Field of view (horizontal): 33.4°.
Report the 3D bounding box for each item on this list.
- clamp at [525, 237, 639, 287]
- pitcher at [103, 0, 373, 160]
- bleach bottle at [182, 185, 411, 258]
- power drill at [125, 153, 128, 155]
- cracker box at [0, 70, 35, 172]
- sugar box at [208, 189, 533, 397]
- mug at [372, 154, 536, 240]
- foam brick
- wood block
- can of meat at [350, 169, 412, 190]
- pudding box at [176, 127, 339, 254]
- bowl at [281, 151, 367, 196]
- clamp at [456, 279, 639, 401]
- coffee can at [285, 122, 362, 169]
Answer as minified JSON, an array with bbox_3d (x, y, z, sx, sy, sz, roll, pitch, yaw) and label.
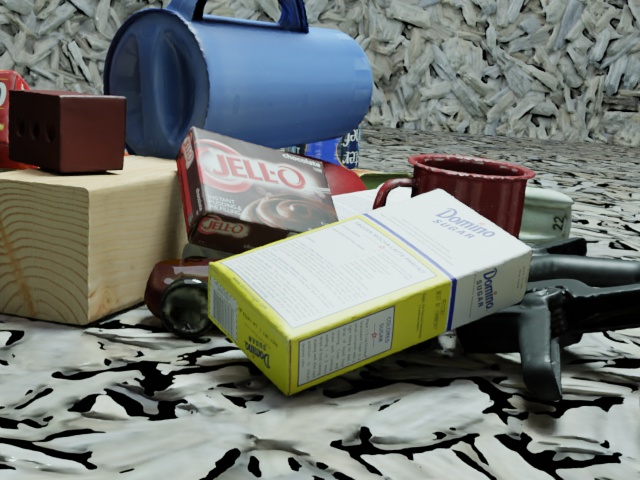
[{"bbox_3d":[0.188,0.024,0.902,0.171,0.039,0.120,-6,8,-23],"label":"clamp"},{"bbox_3d":[-0.060,-0.148,0.960,0.149,0.145,0.242,-22,-7,41],"label":"pitcher"},{"bbox_3d":[-0.006,0.001,0.870,0.250,0.068,0.103,-7,23,-41],"label":"bleach bottle"},{"bbox_3d":[-0.138,-0.079,1.289,0.187,0.057,0.185,-3,12,-38],"label":"power drill"},{"bbox_3d":[-0.319,-0.087,0.929,0.164,0.072,0.214,3,-12,-1],"label":"cracker box"},{"bbox_3d":[0.030,0.026,0.637,0.175,0.048,0.093,-15,35,-30],"label":"sugar box"},{"bbox_3d":[0.094,-0.016,0.779,0.117,0.081,0.093,2,14,-17],"label":"mug"},{"bbox_3d":[-0.178,-0.077,0.749,0.051,0.053,0.078,-5,12,-41],"label":"foam brick"},{"bbox_3d":[-0.154,-0.008,0.780,0.090,0.091,0.205,7,11,18],"label":"wood block"},{"bbox_3d":[0.046,-0.052,1.224,0.101,0.057,0.084,-4,10,-42],"label":"can of meat"},{"bbox_3d":[-0.045,-0.029,0.772,0.113,0.039,0.090,15,41,-29],"label":"pudding box"},{"bbox_3d":[-0.012,-0.049,1.057,0.162,0.055,0.162,15,-4,1],"label":"bowl"},{"bbox_3d":[0.139,0.052,0.660,0.164,0.036,0.210,-18,9,-30],"label":"clamp"},{"bbox_3d":[0.004,-0.133,1.418,0.103,0.140,0.103,4,10,-1],"label":"coffee can"}]
